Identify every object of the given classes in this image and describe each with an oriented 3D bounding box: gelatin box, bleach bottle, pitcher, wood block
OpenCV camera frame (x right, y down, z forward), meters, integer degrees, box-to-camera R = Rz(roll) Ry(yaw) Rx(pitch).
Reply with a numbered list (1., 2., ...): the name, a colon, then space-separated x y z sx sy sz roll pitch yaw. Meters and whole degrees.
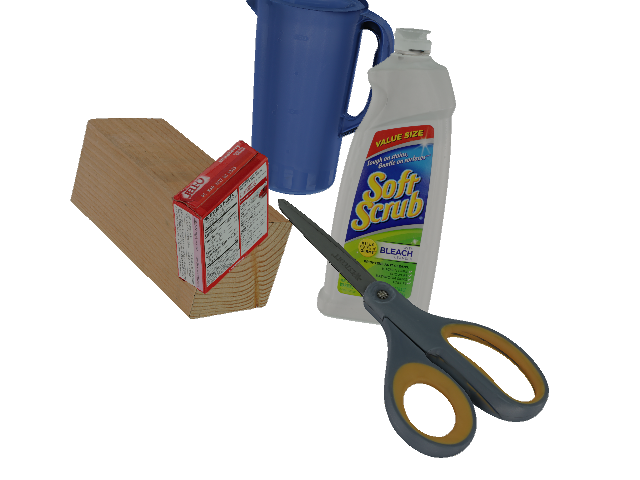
1. gelatin box: -0.070 -0.016 0.757 0.030 0.089 0.073 31 55 21
2. bleach bottle: 0.058 -0.055 0.918 0.102 0.251 0.068 7 16 8
3. pitcher: -0.012 -0.181 1.299 0.144 0.243 0.149 -6 28 -25
4. wood block: -0.131 -0.027 0.970 0.090 0.091 0.206 -6 34 -44

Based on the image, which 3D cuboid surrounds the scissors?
1. scissors: 0.029 0.049 0.595 0.202 0.016 0.096 30 52 21
